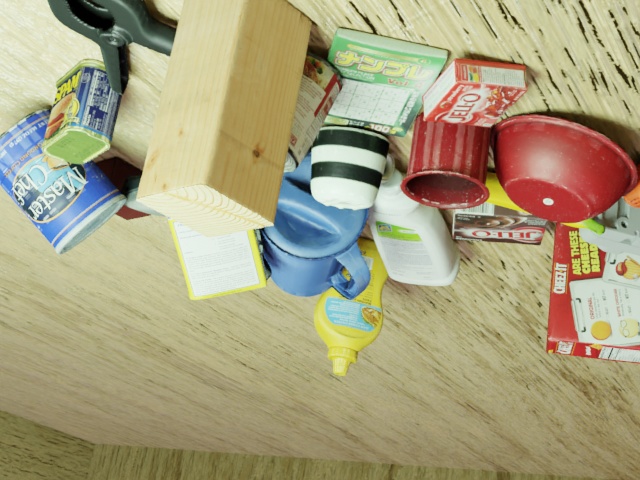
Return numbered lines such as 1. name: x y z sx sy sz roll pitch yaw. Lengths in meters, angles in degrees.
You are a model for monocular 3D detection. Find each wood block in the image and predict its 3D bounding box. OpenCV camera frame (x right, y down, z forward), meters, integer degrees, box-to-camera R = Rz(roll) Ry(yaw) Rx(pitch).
1. wood block: -0.082 -0.119 0.954 0.090 0.206 0.090 -9 152 41

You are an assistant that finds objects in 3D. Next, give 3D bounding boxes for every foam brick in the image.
1. foam brick: -0.258 -0.065 1.392 0.051 0.053 0.078 -8 153 39

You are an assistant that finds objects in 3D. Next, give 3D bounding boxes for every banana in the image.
1. banana: 0.227 -0.051 1.217 0.198 0.037 0.069 16 -174 3

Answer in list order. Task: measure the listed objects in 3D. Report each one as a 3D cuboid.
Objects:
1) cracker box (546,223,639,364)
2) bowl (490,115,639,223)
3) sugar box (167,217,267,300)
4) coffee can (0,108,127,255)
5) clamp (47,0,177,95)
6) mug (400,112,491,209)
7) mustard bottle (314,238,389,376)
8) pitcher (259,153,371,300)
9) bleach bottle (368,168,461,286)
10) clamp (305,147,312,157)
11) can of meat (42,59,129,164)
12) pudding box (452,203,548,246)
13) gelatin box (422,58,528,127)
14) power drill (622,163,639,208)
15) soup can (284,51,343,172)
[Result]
1. cracker box: 0.388 0.065 1.294 0.214 0.164 0.072 5 157 11
2. bowl: 0.246 -0.064 1.119 0.162 0.055 0.162 22 161 8
3. sugar box: -0.122 -0.022 1.204 0.093 0.048 0.176 -11 116 0
4. coffee can: -0.310 -0.068 1.247 0.140 0.102 0.103 50 153 -1
5. clamp: -0.197 -0.202 1.025 0.165 0.036 0.209 -7 152 37
6. mug: 0.136 -0.083 1.129 0.093 0.081 0.117 6 159 9
7. mustard bottle: 0.042 0.094 1.480 0.096 0.191 0.058 14 159 -11
8. pitcher: -0.009 0.002 1.339 0.145 0.149 0.243 7 163 0
9. bleach bottle: 0.114 -0.020 1.338 0.103 0.068 0.250 4 157 15
10. clamp: -0.075 -0.138 1.142 0.120 0.039 0.171 2 156 7
11. can of meat: -0.257 -0.136 1.159 0.057 0.084 0.102 21 157 -30
12. pudding box: 0.219 -0.027 1.300 0.113 0.039 0.090 6 159 8
13. gelatin box: 0.148 -0.140 1.029 0.073 0.030 0.089 4 161 -16
14. power drill: 0.434 -0.058 1.104 0.187 0.057 0.185 19 162 -16
15. soup can: -0.029 -0.125 1.041 0.068 0.102 0.068 24 159 10
